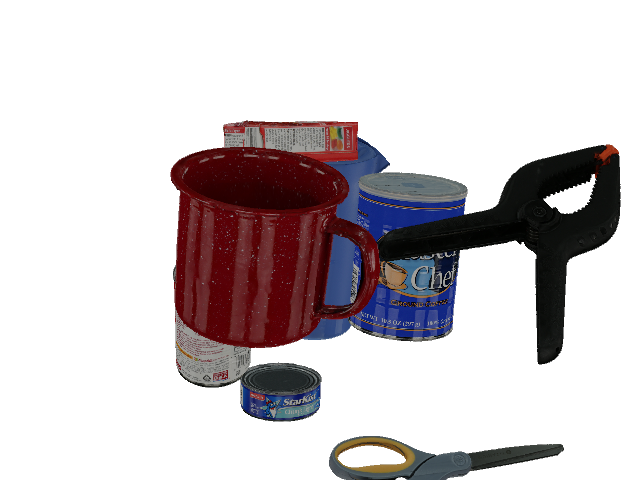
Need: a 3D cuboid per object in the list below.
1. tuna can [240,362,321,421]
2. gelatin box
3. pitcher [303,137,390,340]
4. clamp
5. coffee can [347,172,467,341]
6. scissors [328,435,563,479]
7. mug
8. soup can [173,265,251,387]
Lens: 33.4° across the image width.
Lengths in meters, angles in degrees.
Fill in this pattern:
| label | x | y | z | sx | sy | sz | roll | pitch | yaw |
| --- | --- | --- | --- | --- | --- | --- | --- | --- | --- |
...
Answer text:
| label | x | y | z | sx | sy | sz | roll | pitch | yaw |
| --- | --- | --- | --- | --- | --- | --- | --- | --- | --- |
| tuna can | -0.042 | 0.159 | 1.122 | 0.086 | 0.034 | 0.086 | 2 | 14 | -1 |
| gelatin box | -0.023 | -0.071 | 0.765 | 0.073 | 0.030 | 0.089 | -3 | 7 | -21 |
| pitcher | -0.016 | -0.006 | 1.304 | 0.149 | 0.243 | 0.144 | 17 | 25 | 28 |
| clamp | 0.173 | -0.002 | 0.828 | 0.209 | 0.036 | 0.165 | -33 | 55 | -22 |
| coffee can | 0.082 | 0.013 | 1.020 | 0.103 | 0.140 | 0.103 | 4 | 14 | -1 |
| scissors | 0.107 | 0.199 | 0.873 | 0.201 | 0.016 | 0.096 | 5 | 44 | -3 |
| mug | -0.024 | 0.007 | 0.564 | 0.117 | 0.081 | 0.093 | 15 | 25 | 17 |
| soup can | -0.093 | 0.069 | 0.927 | 0.068 | 0.102 | 0.068 | 3 | 35 | -2 |
